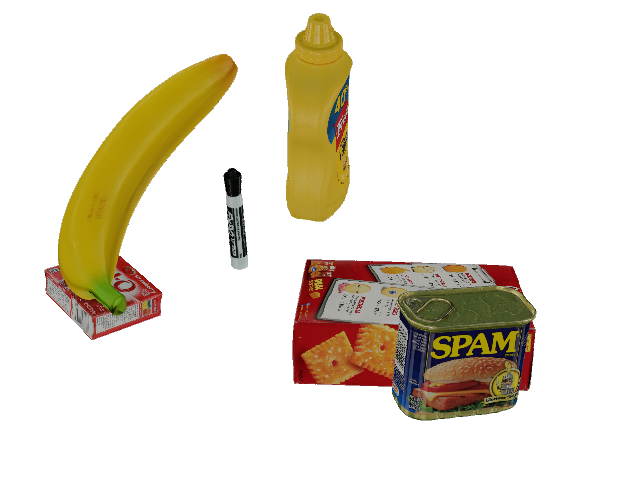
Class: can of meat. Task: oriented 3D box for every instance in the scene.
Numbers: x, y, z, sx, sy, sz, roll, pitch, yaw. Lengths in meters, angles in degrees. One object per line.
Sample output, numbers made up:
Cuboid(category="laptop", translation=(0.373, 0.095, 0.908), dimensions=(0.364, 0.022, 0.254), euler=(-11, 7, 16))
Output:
Cuboid(category="can of meat", translation=(0.107, 0.086, 0.814), dimensions=(0.102, 0.084, 0.057), euler=(-3, 25, -15))

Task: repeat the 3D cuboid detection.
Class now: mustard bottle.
Cuboid(category="mustard bottle", translation=(-0.002, -0.116, 0.959), dimensions=(0.058, 0.192, 0.096), euler=(10, 44, 11))

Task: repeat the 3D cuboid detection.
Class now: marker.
Cuboid(category="marker", translation=(-0.091, -0.023, 1.144), dimensions=(0.020, 0.121, 0.020), euler=(-1, 34, 1))

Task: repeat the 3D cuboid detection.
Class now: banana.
Cuboid(category="banana", translation=(-0.108, -0.036, 0.632), dimensions=(0.070, 0.197, 0.037), euler=(7, -35, 18))

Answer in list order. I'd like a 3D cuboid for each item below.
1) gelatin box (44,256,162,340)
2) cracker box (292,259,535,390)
Cuboid(category="gelatin box", translation=(-0.200, 0.047, 0.978), dimensions=(0.073, 0.030, 0.089), euler=(-19, 40, -37))
Cuboid(category="cracker box", translation=(0.085, 0.079, 1.020), dimensions=(0.213, 0.072, 0.164), euler=(2, 19, 3))
